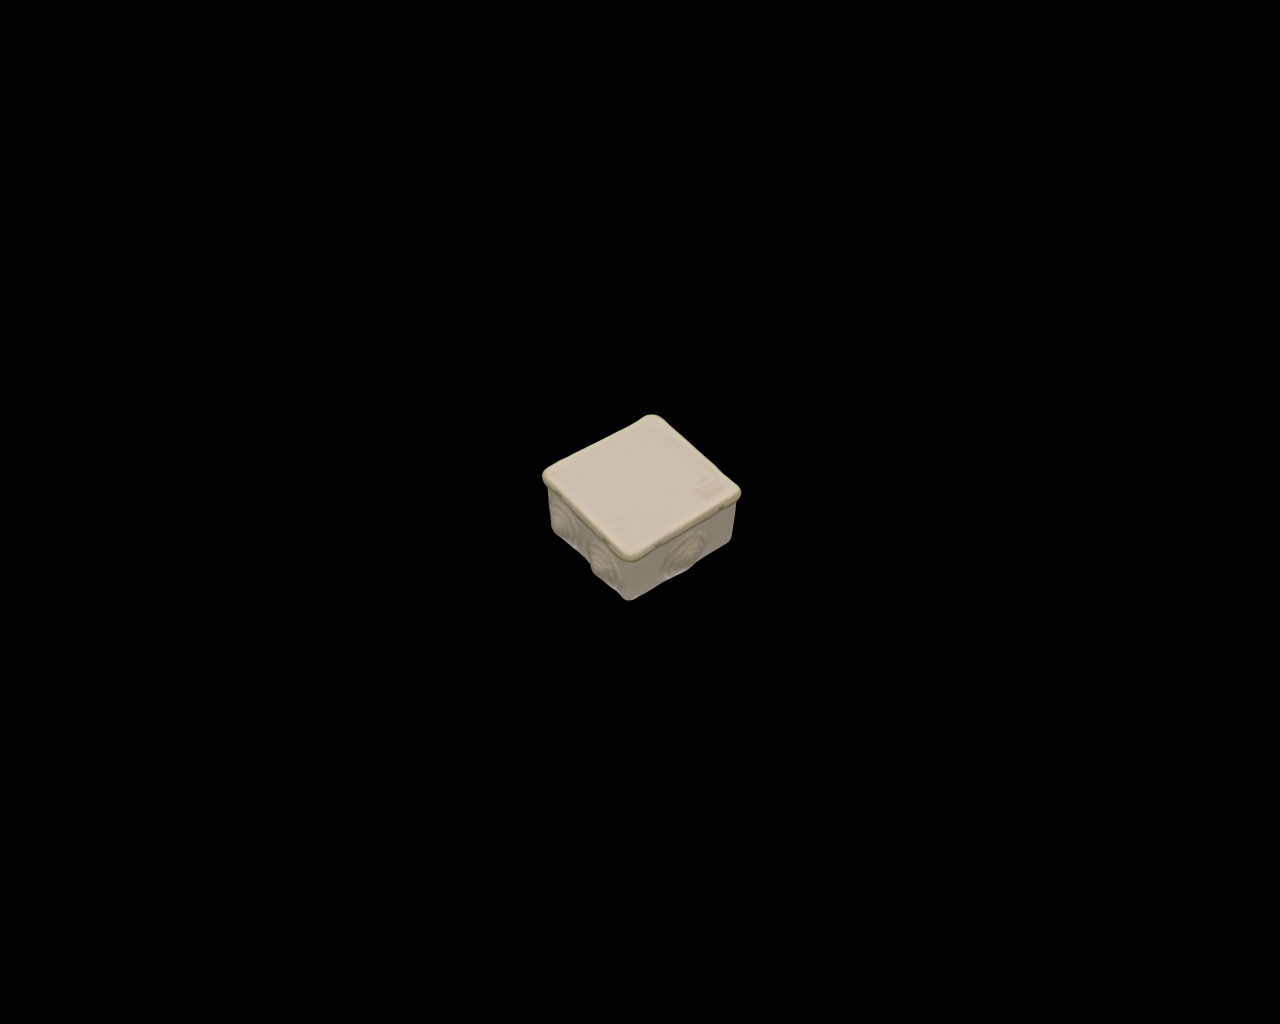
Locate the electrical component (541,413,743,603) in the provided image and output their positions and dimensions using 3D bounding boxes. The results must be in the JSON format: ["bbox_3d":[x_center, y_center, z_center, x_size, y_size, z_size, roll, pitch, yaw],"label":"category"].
[{"bbox_3d":[0.001,-0.003,0.650,0.100,0.048,0.100,-30,54,-24],"label":"electrical component"}]
